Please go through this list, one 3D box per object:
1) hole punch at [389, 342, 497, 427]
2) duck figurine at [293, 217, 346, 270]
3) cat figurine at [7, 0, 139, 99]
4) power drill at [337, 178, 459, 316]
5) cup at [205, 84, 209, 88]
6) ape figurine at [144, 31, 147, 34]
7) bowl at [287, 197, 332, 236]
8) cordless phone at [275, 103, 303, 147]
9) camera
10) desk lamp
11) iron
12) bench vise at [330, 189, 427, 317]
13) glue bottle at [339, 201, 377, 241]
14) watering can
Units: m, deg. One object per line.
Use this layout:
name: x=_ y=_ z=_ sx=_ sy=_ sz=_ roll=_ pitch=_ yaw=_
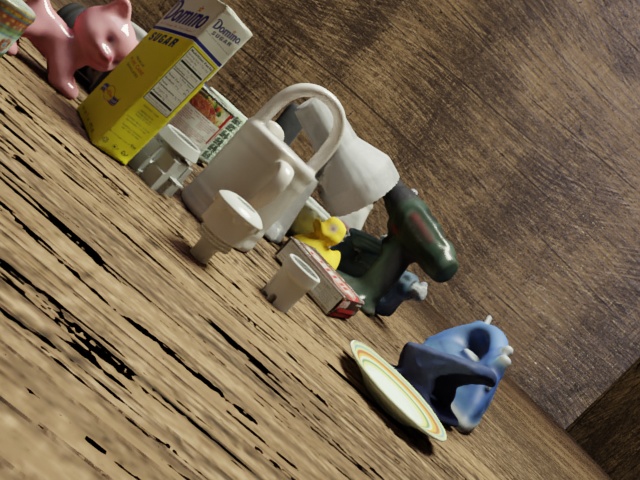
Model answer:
hole punch: x=0.151 y=0.164 z=0.709 sx=0.100 sy=0.091 sz=0.109 roll=47 pitch=6 yaw=35
duck figurine: x=0.009 y=0.003 z=0.947 sx=0.105 sy=0.086 sz=0.077 roll=38 pitch=7 yaw=-46
cat figurine: x=-0.248 y=-0.215 z=0.591 sx=0.128 sy=0.117 sz=0.067 roll=39 pitch=7 yaw=-40
power drill: x=0.116 y=0.015 z=0.983 sx=0.229 sy=0.208 sz=0.076 roll=47 pitch=6 yaw=34
cup: x=-0.246 y=-0.252 z=1.019 sx=0.092 sy=0.095 sz=0.117 roll=42 pitch=5 yaw=-11
ape figurine: x=-0.316 y=-0.306 z=0.944 sx=0.078 sy=0.092 sz=0.076 roll=39 pitch=7 yaw=-38
bowl: x=-0.052 y=-0.058 z=1.038 sx=0.167 sy=0.074 sz=0.167 roll=43 pitch=5 yaw=-4
cordless phone: x=-0.120 y=-0.206 z=1.101 sx=0.147 sy=0.185 sz=0.094 roll=44 pitch=5 yaw=7
camera: x=-0.268 y=-0.242 z=0.745 sx=0.137 sy=0.100 sz=0.143 roll=42 pitch=5 yaw=-8
desk lamp: x=-0.018 y=-0.096 z=0.846 sx=0.204 sy=0.213 sz=0.117 roll=41 pitch=5 yaw=-18
iron: x=0.234 y=0.188 z=0.862 sx=0.119 sy=0.141 sz=0.258 roll=43 pitch=5 yaw=-1
bench vise: x=0.144 y=0.023 z=1.070 sx=0.207 sy=0.219 sz=0.122 roll=45 pitch=5 yaw=20
glue bottle: x=0.063 y=-0.036 z=1.184 sx=0.078 sy=0.173 sz=0.037 roll=42 pitch=5 yaw=-7
watering can: x=-0.056 y=-0.093 z=0.640 sx=0.101 sy=0.194 sz=0.172 roll=38 pitch=7 yaw=-46
